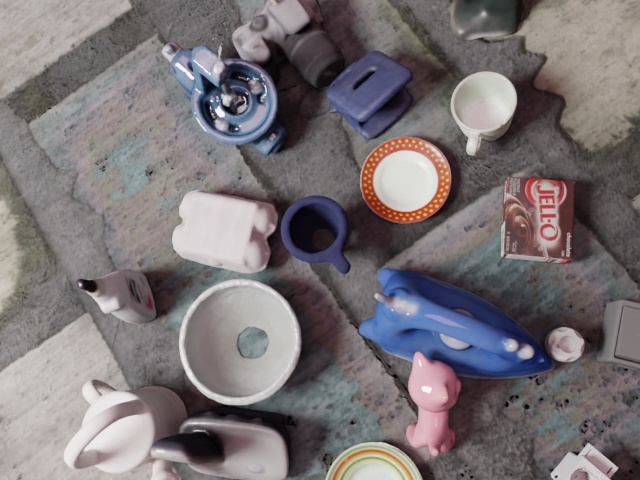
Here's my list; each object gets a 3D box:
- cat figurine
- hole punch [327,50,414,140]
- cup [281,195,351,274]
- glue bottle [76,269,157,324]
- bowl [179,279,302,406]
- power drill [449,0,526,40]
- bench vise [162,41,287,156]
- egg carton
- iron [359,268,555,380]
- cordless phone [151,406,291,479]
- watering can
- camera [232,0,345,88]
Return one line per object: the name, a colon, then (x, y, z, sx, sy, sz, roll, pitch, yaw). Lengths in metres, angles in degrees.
cat figurine: (0.143, 0.206, 0.719, 0.067, 0.118, 0.128, 1, 79, 9)
hole punch: (0.069, -0.217, 0.828, 0.109, 0.091, 0.101, -43, 76, -2)
cup: (0.007, 0.003, 0.791, 0.091, 0.095, 0.117, -38, 76, -1)
glue bottle: (-0.279, 0.072, 0.778, 0.037, 0.173, 0.078, -25, 76, 3)
bowl: (-0.103, 0.140, 0.790, 0.167, 0.075, 0.167, -2, 79, 8)
power drill: (0.229, -0.360, 0.773, 0.229, 0.208, 0.075, -6, 78, 7)
bench vise: (-0.154, -0.211, 0.792, 0.207, 0.220, 0.121, 22, 83, 12)
egg carton: (-0.137, -0.012, 0.828, 0.150, 0.069, 0.107, 10, 80, 10)
iron: (0.181, 0.114, 0.720, 0.258, 0.141, 0.119, 18, 82, 11)
cordless phone: (-0.118, 0.264, 0.710, 0.147, 0.185, 0.094, 0, 79, 8)
watering can: (-0.242, 0.246, 0.727, 0.172, 0.194, 0.101, 21, 82, 12)
camera: (-0.039, -0.290, 0.853, 0.143, 0.101, 0.136, -37, 76, 0)
